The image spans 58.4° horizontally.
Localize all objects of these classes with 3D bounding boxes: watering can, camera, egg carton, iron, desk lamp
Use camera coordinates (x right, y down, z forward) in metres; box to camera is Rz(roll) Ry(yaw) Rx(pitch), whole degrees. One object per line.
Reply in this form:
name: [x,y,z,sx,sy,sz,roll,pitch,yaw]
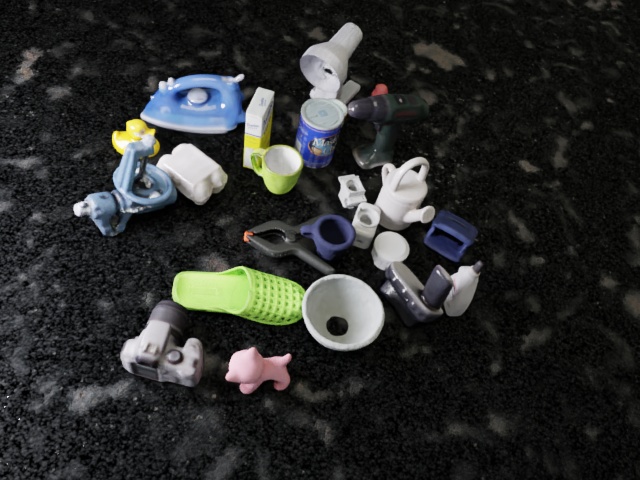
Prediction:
watering can: [0.199,-0.111,1.305,0.172,0.194,0.101,39,57,14]
camera: [-0.275,0.182,1.052,0.143,0.101,0.137,15,54,-3]
egg carton: [-0.290,-0.150,1.295,0.150,0.069,0.107,37,56,13]
iron: [-0.302,-0.345,1.381,0.259,0.141,0.118,-4,57,-16]
desk lamp: [0.035,-0.442,1.481,0.118,0.213,0.203,32,55,10]

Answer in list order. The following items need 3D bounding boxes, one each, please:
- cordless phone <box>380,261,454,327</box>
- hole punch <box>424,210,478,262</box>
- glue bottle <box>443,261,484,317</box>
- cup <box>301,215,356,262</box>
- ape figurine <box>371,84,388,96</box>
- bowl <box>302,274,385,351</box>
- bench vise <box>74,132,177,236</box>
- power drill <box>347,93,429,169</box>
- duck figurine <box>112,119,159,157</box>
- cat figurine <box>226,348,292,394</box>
cordless phone: [0.209,0.083,1.180,0.094,0.185,0.147,-29,66,-28]
hole punch: [0.309,-0.023,1.334,0.108,0.091,0.101,31,55,9]
glue bottle: [0.304,0.092,1.204,0.037,0.173,0.078,0,56,-13]
cup: [0.011,0.004,1.244,0.118,0.095,0.091,7,55,-8]
ape figurine: [0.160,-0.383,1.545,0.078,0.092,0.076,-22,64,-25]
bowl: [0.041,0.158,1.158,0.167,0.075,0.167,6,55,-9]
bench vise: [-0.382,-0.106,1.150,0.121,0.220,0.208,35,56,12]
power drill: [0.149,-0.271,1.394,0.230,0.208,0.075,-18,62,-23]
duck figurine: [-0.424,-0.241,1.316,0.104,0.086,0.077,8,55,-8]
cat figurine: [-0.112,0.231,1.046,0.128,0.118,0.067,-6,58,-17]
